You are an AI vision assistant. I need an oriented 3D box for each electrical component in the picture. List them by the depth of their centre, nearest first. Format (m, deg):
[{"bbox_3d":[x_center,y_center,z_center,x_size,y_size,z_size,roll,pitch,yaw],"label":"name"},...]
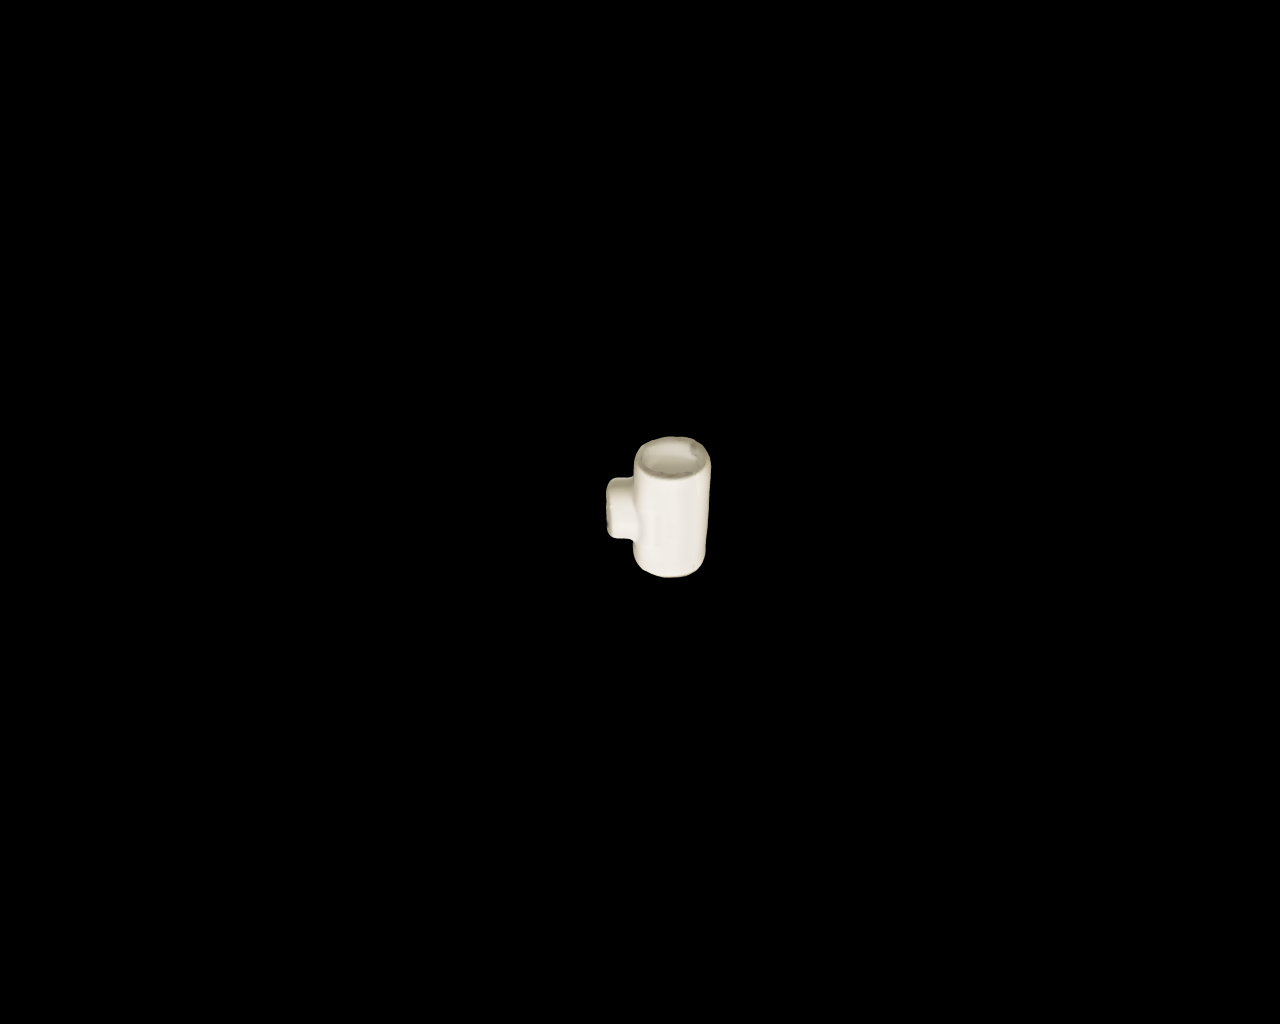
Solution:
[{"bbox_3d":[0.001,-0.003,0.650,0.079,0.077,0.043,0,40,0],"label":"electrical component"}]
